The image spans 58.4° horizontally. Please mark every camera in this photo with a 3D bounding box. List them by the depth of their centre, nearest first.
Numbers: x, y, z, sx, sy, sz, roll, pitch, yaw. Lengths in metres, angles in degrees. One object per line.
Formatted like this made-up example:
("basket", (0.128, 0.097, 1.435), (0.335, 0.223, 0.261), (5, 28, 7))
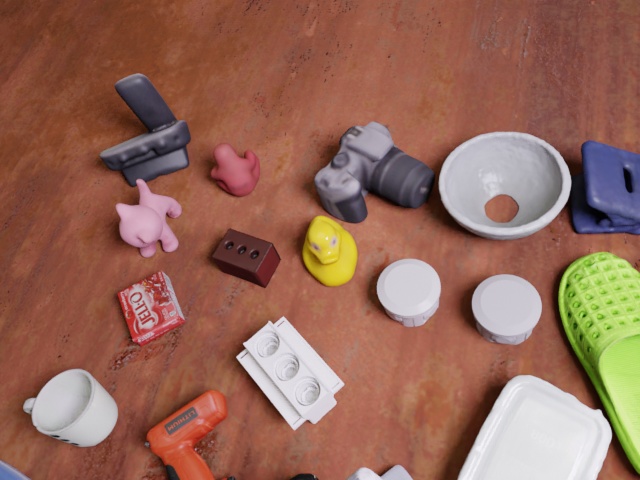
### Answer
("camera", (0.083, -0.093, 0.820), (0.136, 0.101, 0.143), (32, 72, 28))

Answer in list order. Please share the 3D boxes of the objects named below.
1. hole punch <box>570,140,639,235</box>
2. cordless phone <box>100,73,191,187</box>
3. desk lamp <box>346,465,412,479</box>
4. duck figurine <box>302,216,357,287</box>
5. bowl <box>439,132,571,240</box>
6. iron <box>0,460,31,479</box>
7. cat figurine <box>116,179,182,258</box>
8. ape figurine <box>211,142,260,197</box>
("hole punch", (0.382, -0.070, 0.738), (0.101, 0.091, 0.108), (1, 60, 15))
("cordless phone", (-0.300, -0.185, 0.920), (0.147, 0.185, 0.094), (-24, 57, -1))
("desk lamp", (0.015, 0.295, 0.540), (0.203, 0.214, 0.117), (-37, 58, -9))
("duck figurine", (0.007, 0.003, 0.791), (0.077, 0.086, 0.104), (-18, 57, 3))
("bowl", (0.246, -0.062, 0.777), (0.167, 0.075, 0.167), (-6, 59, 11))
("iron", (-0.406, 0.329, 0.667), (0.257, 0.142, 0.119), (16, 65, 22))
("cat figurine", (-0.263, -0.033, 0.861), (0.067, 0.118, 0.127), (-12, 58, 7))
("ape figurine", (-0.137, -0.117, 0.894), (0.077, 0.092, 0.076), (-14, 58, 6))
